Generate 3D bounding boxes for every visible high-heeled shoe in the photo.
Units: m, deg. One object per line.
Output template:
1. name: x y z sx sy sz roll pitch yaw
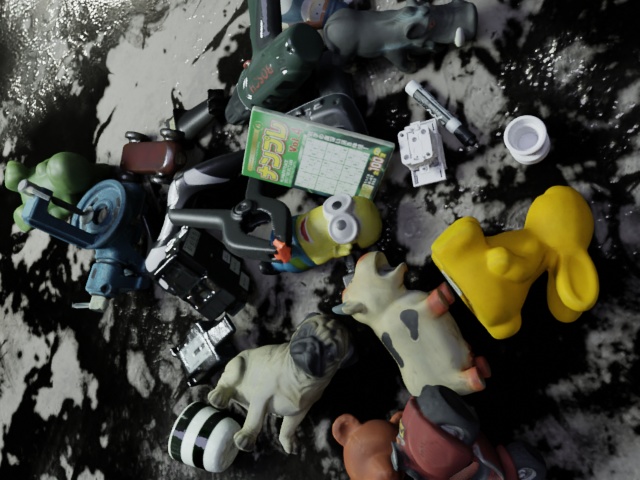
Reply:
1. high-heeled shoe: -0.179 -0.024 0.823 0.249 0.086 0.145 -31 83 19

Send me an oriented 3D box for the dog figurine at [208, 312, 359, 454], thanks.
1. dog figurine: -0.044 0.153 0.697 0.173 0.121 0.190 40 105 40

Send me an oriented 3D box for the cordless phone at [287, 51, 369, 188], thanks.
1. cordless phone: -0.014 -0.179 0.759 0.147 0.088 0.184 -19 64 27

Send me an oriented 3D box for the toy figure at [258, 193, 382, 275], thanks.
1. toy figure: -0.003 -0.006 0.722 0.180 0.089 0.082 -26 89 32

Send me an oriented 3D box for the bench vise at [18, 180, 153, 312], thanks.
1. bench vise: -0.362 -0.010 0.832 0.129 0.240 0.223 9 73 33

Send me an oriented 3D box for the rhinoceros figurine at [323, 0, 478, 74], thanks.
1. rhinoceros figurine: 0.100 -0.266 0.677 0.190 0.112 0.073 -1 79 9

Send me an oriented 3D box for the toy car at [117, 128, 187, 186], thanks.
1. toy car: -0.277 -0.134 0.881 0.202 0.053 0.089 8 91 49

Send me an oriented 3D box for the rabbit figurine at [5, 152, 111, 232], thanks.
1. rabbit figurine: -0.431 -0.089 0.915 0.170 0.159 0.121 -22 76 43

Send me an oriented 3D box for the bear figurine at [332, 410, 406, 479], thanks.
1. bear figurine: 0.074 0.308 0.623 0.120 0.132 0.195 4 90 -10

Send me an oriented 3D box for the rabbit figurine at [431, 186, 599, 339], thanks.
1. rabbit figurine: 0.227 0.015 0.582 0.173 0.121 0.162 -38 66 -1

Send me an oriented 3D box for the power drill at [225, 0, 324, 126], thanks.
1. power drill: -0.092 -0.284 0.751 0.232 0.086 0.207 -7 88 55

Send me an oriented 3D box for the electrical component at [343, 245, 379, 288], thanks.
1. electrical component: 0.065 0.057 0.710 0.063 0.021 0.094 -21 74 23

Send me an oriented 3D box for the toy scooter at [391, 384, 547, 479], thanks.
1. toy scooter: 0.144 0.247 0.584 0.184 0.075 0.135 36 104 -14

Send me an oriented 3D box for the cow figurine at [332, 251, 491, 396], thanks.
1. cow figurine: 0.102 0.102 0.638 0.127 0.085 0.195 -30 86 21

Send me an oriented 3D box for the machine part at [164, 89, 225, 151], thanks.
1. machine part: -0.204 -0.193 0.868 0.139 0.039 0.084 -28 63 35

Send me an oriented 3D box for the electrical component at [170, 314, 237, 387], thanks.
1. electrical component: -0.162 0.156 0.804 0.119 0.047 0.075 -46 67 15

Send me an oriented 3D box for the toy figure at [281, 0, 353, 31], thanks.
1. toy figure: -0.020 -0.335 0.784 0.155 0.058 0.064 25 136 26

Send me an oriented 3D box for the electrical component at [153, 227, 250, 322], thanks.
1. electrical component: -0.160 0.048 0.767 0.134 0.115 0.058 41 110 -19
